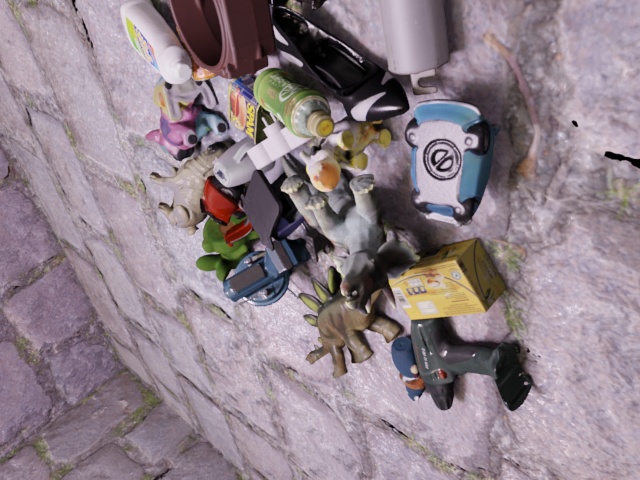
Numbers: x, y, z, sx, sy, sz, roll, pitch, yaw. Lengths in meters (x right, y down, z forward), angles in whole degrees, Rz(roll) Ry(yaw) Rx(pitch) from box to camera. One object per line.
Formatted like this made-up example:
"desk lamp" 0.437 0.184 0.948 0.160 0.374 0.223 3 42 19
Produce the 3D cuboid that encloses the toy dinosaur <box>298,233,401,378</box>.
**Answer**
"toy dinosaur" 0.056 0.146 1.083 0.198 0.105 0.471 50 140 11

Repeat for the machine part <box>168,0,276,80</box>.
"machine part" -0.165 -0.369 0.849 0.202 0.087 0.200 35 144 41

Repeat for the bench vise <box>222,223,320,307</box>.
"bench vise" -0.094 0.061 1.153 0.129 0.223 0.240 48 177 12

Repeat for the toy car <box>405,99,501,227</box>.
"toy car" 0.179 -0.104 0.690 0.109 0.103 0.161 15 120 41

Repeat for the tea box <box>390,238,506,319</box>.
"tea box" 0.196 0.067 0.863 0.170 0.068 0.098 -17 108 54

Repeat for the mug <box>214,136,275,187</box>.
"mug" -0.148 -0.153 1.044 0.081 0.107 0.109 51 149 0

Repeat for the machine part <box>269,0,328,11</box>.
"machine part" -0.040 -0.368 0.773 0.139 0.039 0.084 29 132 35

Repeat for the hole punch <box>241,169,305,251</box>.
"hole punch" -0.082 -0.066 1.025 0.142 0.092 0.115 55 137 25

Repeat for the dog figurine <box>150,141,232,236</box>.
"dog figurine" -0.247 -0.110 1.160 0.191 0.121 0.172 -13 111 26

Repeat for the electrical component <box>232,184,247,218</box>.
"electrical component" -0.194 -0.095 1.194 0.102 0.078 0.045 27 170 42

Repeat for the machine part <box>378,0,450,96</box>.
"machine part" 0.105 -0.288 0.631 0.079 0.079 0.242 18 135 41

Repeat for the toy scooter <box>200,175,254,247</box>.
"toy scooter" -0.184 -0.053 1.129 0.183 0.075 0.135 36 115 -26

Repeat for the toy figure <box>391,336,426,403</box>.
"toy figure" 0.183 0.262 1.074 0.058 0.064 0.154 -13 122 14

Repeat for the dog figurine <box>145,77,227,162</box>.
"dog figurine" -0.309 -0.260 1.145 0.219 0.108 0.191 9 128 51

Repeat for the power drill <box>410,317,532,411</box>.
"power drill" 0.258 0.228 0.943 0.207 0.086 0.231 8 124 57

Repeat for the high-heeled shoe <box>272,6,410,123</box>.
"high-heeled shoe" 0.023 -0.249 0.733 0.249 0.086 0.145 34 166 50

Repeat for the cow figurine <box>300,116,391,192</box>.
"cow figurine" 0.024 -0.132 0.796 0.098 0.167 0.068 5 130 47

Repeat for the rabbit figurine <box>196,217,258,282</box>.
"rabbit figurine" -0.208 0.023 1.269 0.121 0.159 0.170 25 155 20

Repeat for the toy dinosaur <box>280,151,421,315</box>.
"toy dinosaur" 0.037 -0.036 0.896 0.192 0.131 0.405 62 178 -31

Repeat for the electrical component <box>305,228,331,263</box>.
"electrical component" -0.002 -0.003 1.045 0.021 0.063 0.093 25 138 36
